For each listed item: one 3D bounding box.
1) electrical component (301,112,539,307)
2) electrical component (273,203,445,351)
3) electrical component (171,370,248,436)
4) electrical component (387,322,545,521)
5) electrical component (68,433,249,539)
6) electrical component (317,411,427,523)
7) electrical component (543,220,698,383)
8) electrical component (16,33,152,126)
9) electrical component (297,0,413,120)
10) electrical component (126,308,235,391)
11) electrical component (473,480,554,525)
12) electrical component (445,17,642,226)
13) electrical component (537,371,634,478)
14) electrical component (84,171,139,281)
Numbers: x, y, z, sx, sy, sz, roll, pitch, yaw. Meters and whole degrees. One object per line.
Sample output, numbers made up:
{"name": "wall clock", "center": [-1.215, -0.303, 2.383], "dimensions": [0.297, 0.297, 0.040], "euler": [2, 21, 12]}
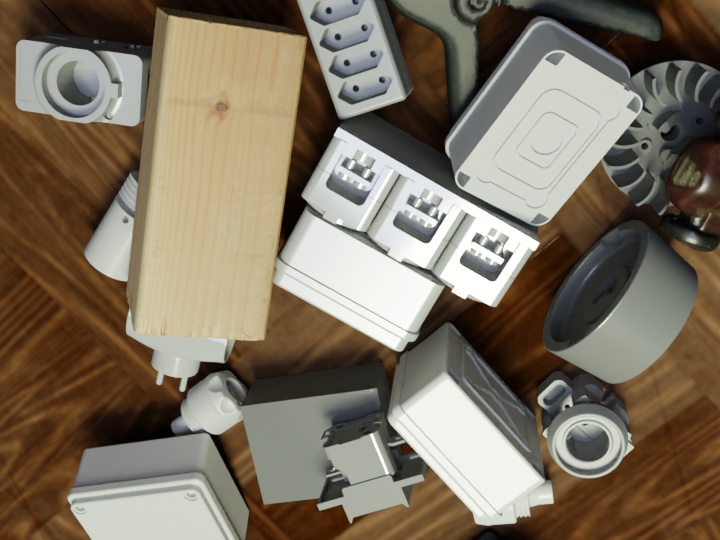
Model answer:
{"name": "electrical component", "center": [0.042, -0.043, 0.739], "dimensions": [0.150, 0.089, 0.061], "euler": [30, 110, -3]}
{"name": "electrical component", "center": [0.000, 0.000, 0.766], "dimensions": [0.113, 0.078, 0.057], "euler": [29, 107, -2]}
{"name": "electrical component", "center": [-0.119, 0.109, 0.837], "dimensions": [0.062, 0.043, 0.043], "euler": [-36, 100, 19]}
{"name": "electrical component", "center": [0.077, 0.107, 0.775], "dimensions": [0.056, 0.108, 0.108], "euler": [-40, 99, 15]}
{"name": "electrical component", "center": [-0.155, 0.187, 0.844], "dimensions": [0.109, 0.056, 0.108], "euler": [-9, 130, 11]}
{"name": "electrical component", "center": [0.005, 0.139, 0.776], "dimensions": [0.081, 0.042, 0.063], "euler": [-19, 102, 13]}
{"name": "electrical component", "center": [0.183, 0.027, 0.737], "dimensions": [0.060, 0.108, 0.108], "euler": [34, 110, -11]}
{"name": "electrical component", "center": [-0.192, -0.134, 0.759], "dimensions": [0.089, 0.055, 0.050], "euler": [9, 109, 5]}
{"name": "electrical component", "center": [0.001, -0.152, 0.715], "dimensions": [0.047, 0.075, 0.083], "euler": [-16, 105, 16]}
{"name": "electrical component", "center": [-0.137, 0.055, 0.821], "dimensions": [0.077, 0.044, 0.079], "euler": [16, 110, 2]}
{"name": "electrical component", "center": [0.117, 0.172, 0.826], "dimensions": [0.062, 0.043, 0.043], "euler": [-6, 107, 9]}
{"name": "electrical component", "center": [0.116, -0.096, 0.694], "dimensions": [0.078, 0.057, 0.113], "euler": [25, 121, -20]}
{"name": "electrical component", "center": [0.167, 0.117, 0.793], "dimensions": [0.078, 0.057, 0.058], "euler": [41, 109, -6]}
{"name": "electrical component", "center": [-0.165, -0.036, 0.794], "dimensions": [0.043, 0.043, 0.081], "euler": [34, 109, -4]}
